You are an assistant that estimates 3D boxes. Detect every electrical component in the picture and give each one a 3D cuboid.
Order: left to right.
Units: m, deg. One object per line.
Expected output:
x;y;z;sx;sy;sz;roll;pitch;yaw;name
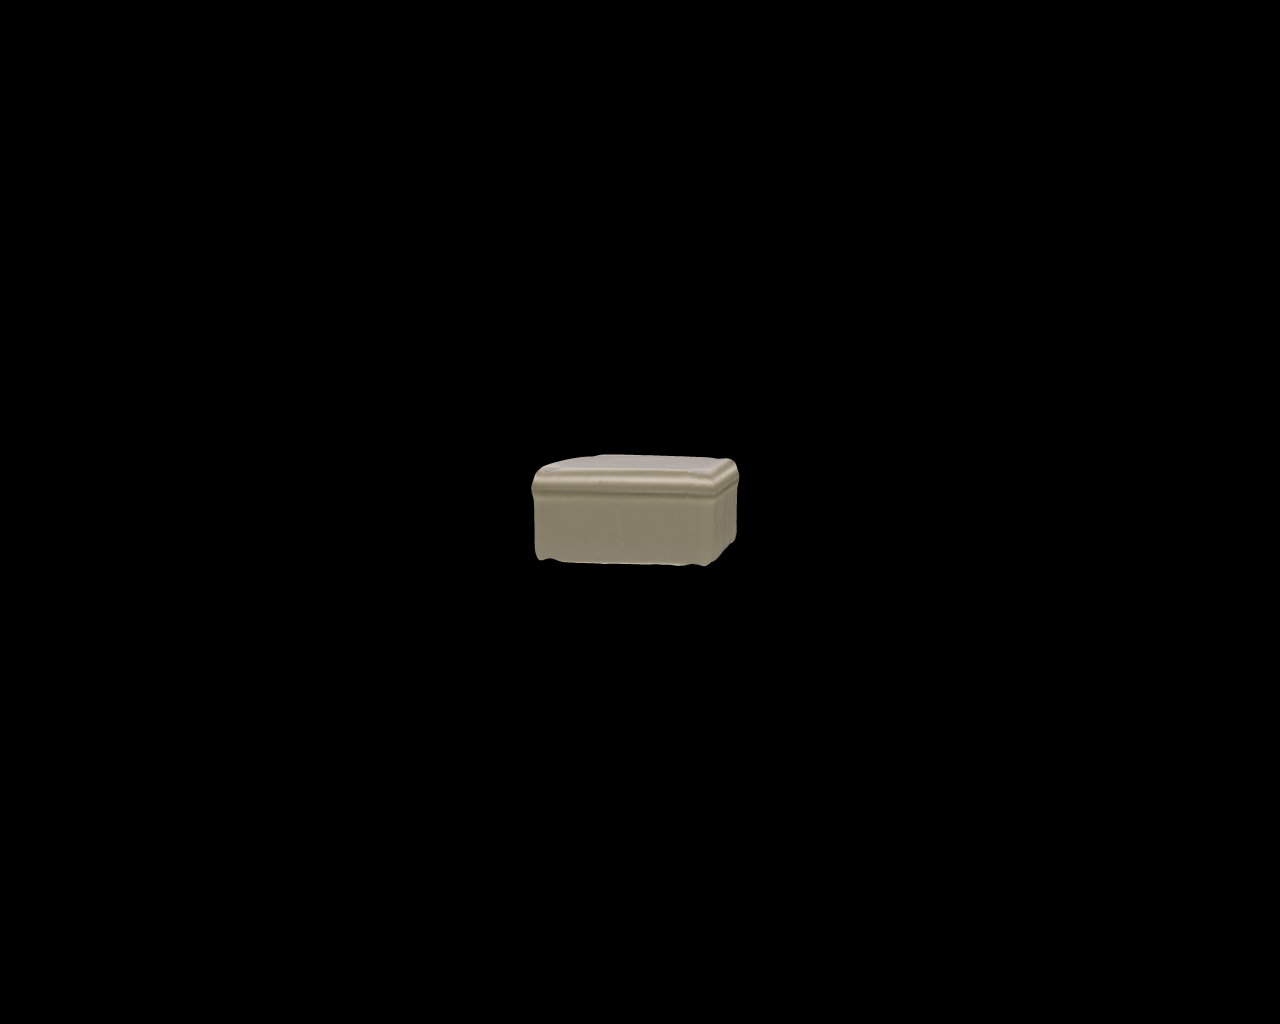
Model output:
0.001;-0.003;0.650;0.109;0.056;0.109;2;8;14;electrical component
